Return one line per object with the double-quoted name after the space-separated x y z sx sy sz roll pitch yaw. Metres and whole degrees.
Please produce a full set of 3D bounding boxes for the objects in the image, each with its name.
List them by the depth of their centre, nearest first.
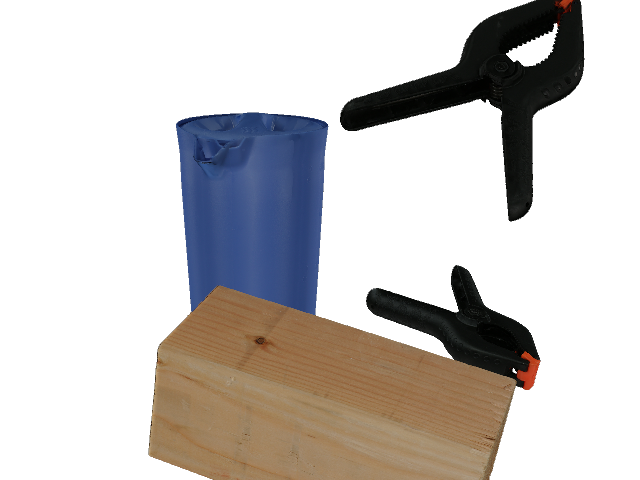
0.007 0.112 0.672 0.206 0.090 0.090 17 29 15 "wood block"
0.142 -0.112 0.808 0.165 0.209 0.036 40 -21 28 "clamp"
0.139 0.074 0.970 0.120 0.039 0.172 -26 45 -36 "clamp"
-0.056 0.005 0.971 0.149 0.243 0.145 -5 16 -20 "pitcher"
